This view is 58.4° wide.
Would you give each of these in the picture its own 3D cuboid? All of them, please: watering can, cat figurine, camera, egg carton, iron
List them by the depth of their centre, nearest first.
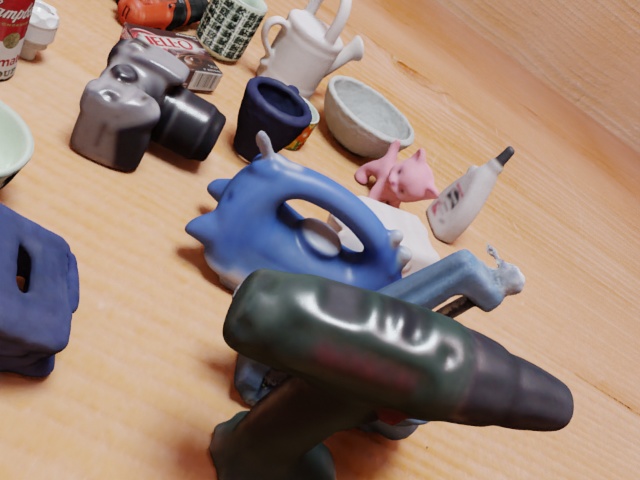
[{"bbox_3d":[0.005,0.002,0.584,0.259,0.141,0.118,30,34,-14],"label":"iron"},{"bbox_3d":[-0.173,-0.141,0.619,0.137,0.100,0.143,27,35,-18],"label":"camera"},{"bbox_3d":[0.079,0.007,0.716,0.151,0.069,0.107,17,39,-30],"label":"egg carton"},{"bbox_3d":[0.118,-0.093,0.830,0.067,0.117,0.127,16,39,-31],"label":"cat figurine"},{"bbox_3d":[-0.008,-0.320,0.911,0.100,0.194,0.173,50,34,17],"label":"watering can"}]

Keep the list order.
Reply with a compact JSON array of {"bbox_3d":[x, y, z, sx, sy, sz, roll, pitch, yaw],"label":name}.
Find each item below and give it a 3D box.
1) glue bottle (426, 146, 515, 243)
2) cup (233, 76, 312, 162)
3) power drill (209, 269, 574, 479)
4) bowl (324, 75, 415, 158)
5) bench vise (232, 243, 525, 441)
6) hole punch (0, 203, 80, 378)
[{"bbox_3d":[0.232,-0.077,0.872,0.037,0.173,0.078,19,38,-28],"label":"glue bottle"},{"bbox_3d":[-0.067,-0.152,0.742,0.092,0.095,0.118,35,33,-7],"label":"cup"},{"bbox_3d":[0.023,0.117,0.400,0.230,0.208,0.075,29,34,-15],"label":"power drill"},{"bbox_3d":[0.067,-0.188,0.935,0.168,0.074,0.167,26,35,-19],"label":"bowl"},{"bbox_3d":[0.042,0.078,0.456,0.208,0.219,0.121,15,40,-32],"label":"bench vise"},{"bbox_3d":[-0.213,0.027,0.386,0.101,0.091,0.108,13,41,-35],"label":"hole punch"}]
